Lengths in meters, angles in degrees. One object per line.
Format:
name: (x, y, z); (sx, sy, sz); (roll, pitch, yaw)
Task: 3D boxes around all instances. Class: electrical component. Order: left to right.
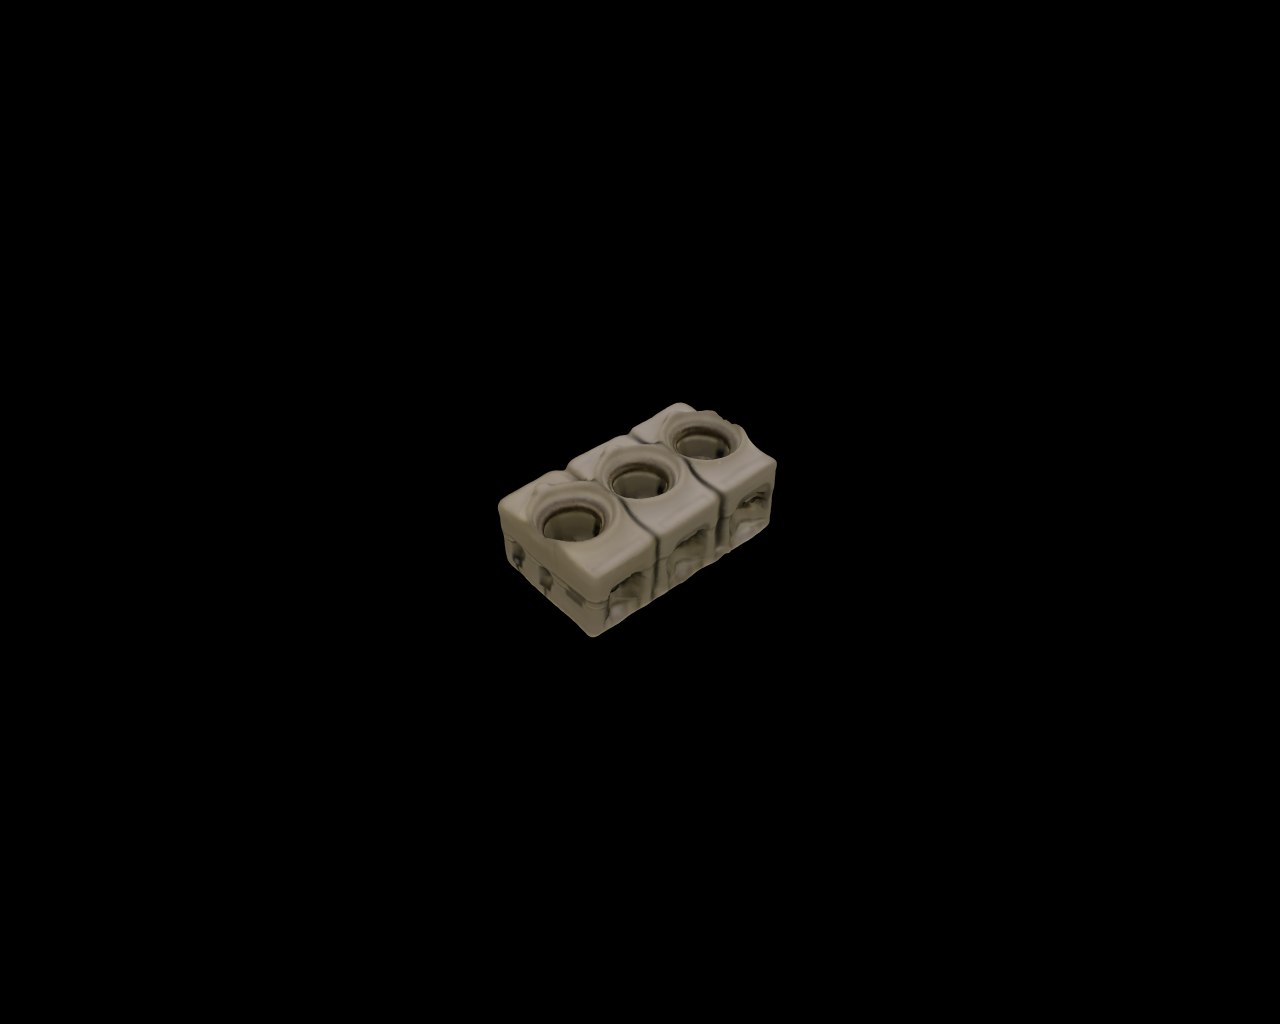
electrical component: (0.001, -0.003, 0.650); (0.150, 0.061, 0.089); (-31, 51, -30)
